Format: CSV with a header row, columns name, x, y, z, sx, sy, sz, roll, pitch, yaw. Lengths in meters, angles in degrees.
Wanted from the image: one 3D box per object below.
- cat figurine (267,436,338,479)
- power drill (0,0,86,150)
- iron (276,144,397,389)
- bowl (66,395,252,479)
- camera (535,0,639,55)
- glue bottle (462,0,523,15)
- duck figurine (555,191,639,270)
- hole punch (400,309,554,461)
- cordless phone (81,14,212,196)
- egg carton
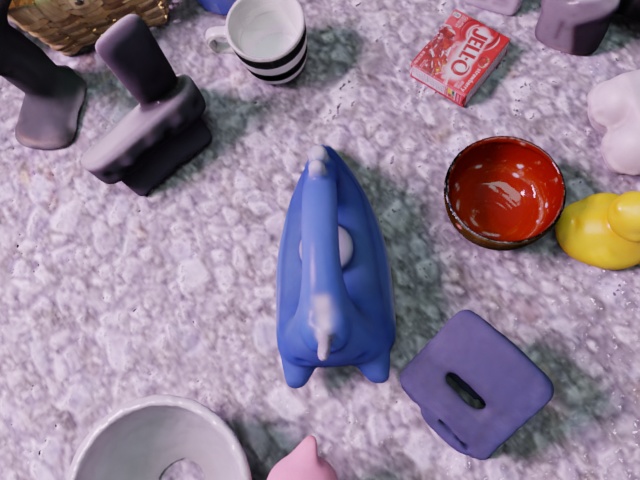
name,x,y,z,sx,sy,sz,roll,pitch,yaw
cat figurine,-0.026,0.230,0.480,0.067,0.118,0.128,37,81,16
power drill,-0.335,-0.180,0.593,0.075,0.208,0.230,3,74,8
iron,0.005,0.002,0.533,0.118,0.141,0.258,-6,73,5
bowl,-0.135,0.226,0.517,0.167,0.075,0.167,-2,73,6
camera,0.321,-0.269,0.599,0.136,0.101,0.143,30,79,14
glue bottle,0.187,-0.308,0.588,0.078,0.173,0.037,25,78,14
duck figurine,0.280,-0.017,0.535,0.104,0.086,0.077,1,73,7
hole punch,0.134,0.130,0.505,0.108,0.091,0.101,43,82,16
cordless phone,-0.198,-0.137,0.576,0.094,0.185,0.148,42,82,17
egg carton,0.348,-0.121,0.568,0.150,0.069,0.107,-13,72,3
